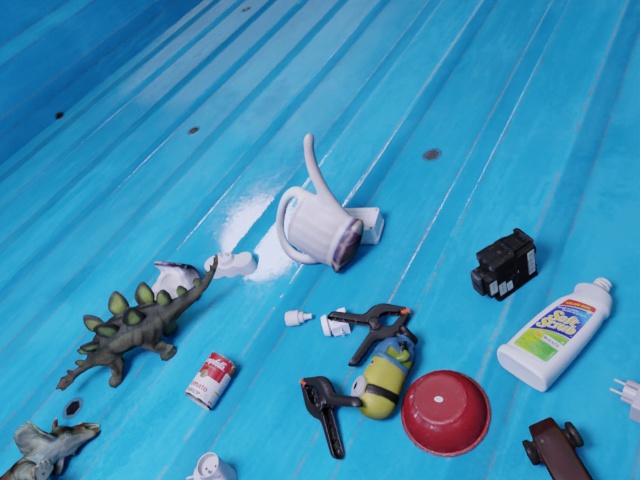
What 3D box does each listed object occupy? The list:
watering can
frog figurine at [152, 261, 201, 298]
[{"bbox_3d":[0.004,-0.061,1.204,0.225,0.339,0.106,30,40,15],"label":"watering can"},{"bbox_3d":[-0.380,0.139,1.336,0.137,0.122,0.160,4,85,19],"label":"frog figurine"}]
